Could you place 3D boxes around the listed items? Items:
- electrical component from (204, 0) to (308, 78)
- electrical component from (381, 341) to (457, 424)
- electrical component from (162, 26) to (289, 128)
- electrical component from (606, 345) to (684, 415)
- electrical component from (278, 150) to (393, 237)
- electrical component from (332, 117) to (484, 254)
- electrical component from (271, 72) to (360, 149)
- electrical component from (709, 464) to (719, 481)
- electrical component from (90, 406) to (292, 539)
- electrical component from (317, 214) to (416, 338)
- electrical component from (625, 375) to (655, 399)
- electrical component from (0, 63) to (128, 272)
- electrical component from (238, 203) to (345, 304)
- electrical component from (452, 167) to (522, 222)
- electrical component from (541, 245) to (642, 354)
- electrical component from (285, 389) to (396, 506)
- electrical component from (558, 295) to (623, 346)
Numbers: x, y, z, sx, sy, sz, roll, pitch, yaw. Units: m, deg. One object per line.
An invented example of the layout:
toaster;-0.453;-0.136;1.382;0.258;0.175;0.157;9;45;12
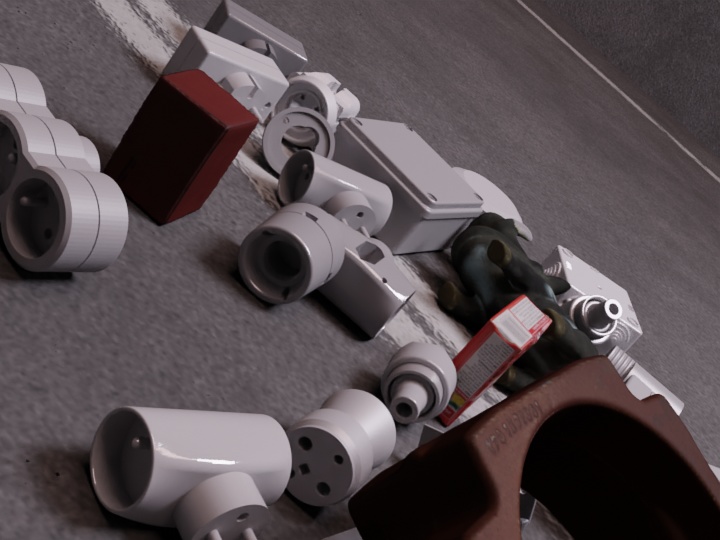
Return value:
electrical component;-0.090;-0.180;0.921;0.083;0.047;0.075;26;26;-28
electrical component;0.033;0.071;0.643;0.043;0.043;0.062;39;23;0
electrical component;-0.097;-0.137;0.831;0.083;0.047;0.075;15;33;-44
electrical component;0.216;0.097;0.871;0.081;0.043;0.043;41;23;6
electrical component;-0.013;-0.045;0.788;0.077;0.044;0.079;20;29;-37
electrical component;0.032;-0.069;0.886;0.108;0.056;0.109;47;24;19
electrical component;-0.039;-0.132;0.896;0.078;0.058;0.057;43;20;9
electrical component;0.238;0.178;0.743;0.056;0.050;0.089;23;27;-34
electrical component;-0.063;0.094;0.453;0.077;0.043;0.079;12;34;-47
electrical component;0.000;0.000;0.725;0.077;0.043;0.079;41;22;6
electrical component;0.213;0.127;0.804;0.077;0.047;0.066;43;23;11
electrical component;-0.164;-0.054;0.568;0.138;0.052;0.074;50;25;24
electrical component;-0.043;-0.009;0.665;0.055;0.055;0.047;41;26;4
electrical component;0.101;-0.050;0.961;0.080;0.051;0.080;32;23;-16
electrical component;0.199;0.032;0.960;0.100;0.048;0.099;33;23;-12
electrical component;-0.012;0.089;0.540;0.045;0.045;0.055;43;23;9
electrical component;0.188;0.040;0.873;0.048;0.062;0.048;8;69;-22
